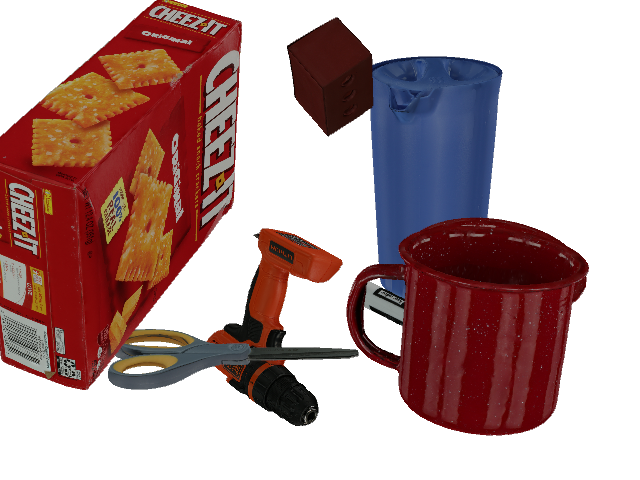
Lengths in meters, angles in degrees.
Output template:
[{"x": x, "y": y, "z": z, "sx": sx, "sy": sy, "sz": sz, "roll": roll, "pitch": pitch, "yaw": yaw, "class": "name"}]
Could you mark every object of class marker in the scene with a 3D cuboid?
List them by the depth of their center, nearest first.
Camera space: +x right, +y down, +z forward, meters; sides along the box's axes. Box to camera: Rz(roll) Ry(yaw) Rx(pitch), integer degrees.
[{"x": 0.074, "y": 0.058, "z": 0.747, "sx": 0.121, "sy": 0.020, "sz": 0.020, "roll": 26, "pitch": 16, "yaw": 37, "class": "marker"}]

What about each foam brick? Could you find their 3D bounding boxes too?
[{"x": 0.010, "y": -0.138, "z": 0.902, "sx": 0.053, "sy": 0.051, "sz": 0.078, "roll": -34, "pitch": -24, "yaw": -11, "class": "foam brick"}]

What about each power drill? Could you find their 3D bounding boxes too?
[{"x": -0.044, "y": 0.093, "z": 1.194, "sx": 0.057, "sy": 0.188, "sz": 0.185, "roll": 13, "pitch": 12, "yaw": -47, "class": "power drill"}]

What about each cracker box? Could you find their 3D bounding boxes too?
[{"x": -0.124, "y": -0.034, "z": 0.686, "sx": 0.072, "sy": 0.164, "sz": 0.213, "roll": 19, "pitch": 41, "yaw": 13, "class": "cracker box"}]

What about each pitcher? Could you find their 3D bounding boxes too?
[{"x": 0.121, "y": -0.067, "z": 1.107, "sx": 0.149, "sy": 0.243, "sz": 0.145, "roll": -7, "pitch": 23, "yaw": -15, "class": "pitcher"}]

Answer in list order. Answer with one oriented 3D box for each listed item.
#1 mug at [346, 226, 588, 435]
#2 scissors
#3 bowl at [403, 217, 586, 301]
[{"x": 0.070, "y": 0.044, "z": 0.540, "sx": 0.117, "sy": 0.081, "sz": 0.093, "roll": 6, "pitch": 18, "yaw": 8, "class": "mug"}, {"x": -0.079, "y": 0.097, "z": 0.842, "sx": 0.202, "sy": 0.016, "sz": 0.096, "roll": 5, "pitch": 21, "yaw": 16, "class": "scissors"}, {"x": 0.153, "y": 0.042, "z": 0.959, "sx": 0.162, "sy": 0.055, "sz": 0.162, "roll": 3, "pitch": 32, "yaw": -2, "class": "bowl"}]
